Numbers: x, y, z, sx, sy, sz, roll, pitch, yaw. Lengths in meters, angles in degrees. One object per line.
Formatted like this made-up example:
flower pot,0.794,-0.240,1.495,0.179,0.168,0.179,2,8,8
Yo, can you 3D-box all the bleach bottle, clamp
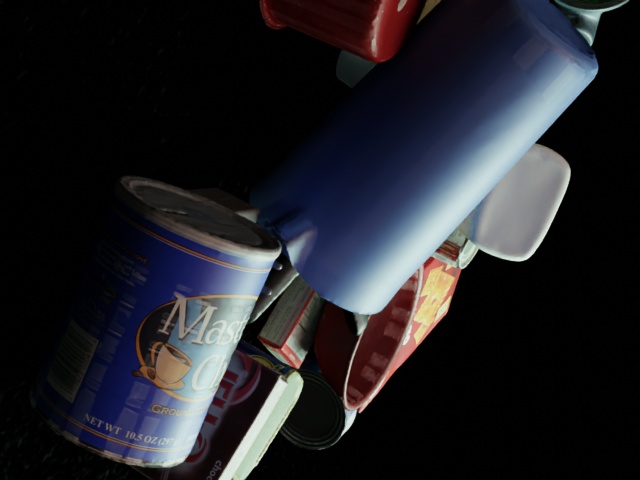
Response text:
bleach bottle,0.150,-0.059,0.990,0.251,0.068,0.103,-112,-138,-74
clamp,-0.006,0.001,0.879,0.120,0.039,0.171,-3,107,-31

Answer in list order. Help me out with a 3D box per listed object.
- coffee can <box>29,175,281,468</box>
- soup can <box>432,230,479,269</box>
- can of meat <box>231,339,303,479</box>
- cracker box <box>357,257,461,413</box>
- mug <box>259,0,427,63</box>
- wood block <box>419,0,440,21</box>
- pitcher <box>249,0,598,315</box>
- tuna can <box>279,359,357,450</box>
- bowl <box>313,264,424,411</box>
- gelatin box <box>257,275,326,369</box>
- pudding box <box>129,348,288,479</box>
coffee can,-0.097,0.046,0.627,0.140,0.103,0.102,-66,162,9
soup can,0.118,-0.021,1.116,0.068,0.102,0.068,-50,158,-30
can of meat,-0.074,0.127,0.832,0.102,0.084,0.057,-57,161,-16
cracker box,0.087,0.069,1.207,0.213,0.072,0.164,-43,153,-45
mug,0.024,-0.166,0.692,0.117,0.081,0.093,-14,129,-66
wood block,0.083,-0.118,0.905,0.090,0.091,0.206,-29,142,-59
pitcher,0.077,-0.072,0.757,0.243,0.144,0.149,-46,-154,23
tuna can,-0.007,0.162,1.060,0.033,0.086,0.086,-32,145,-60
bowl,0.040,0.078,1.013,0.162,0.055,0.162,-52,157,-35
gelatin box,-0.018,0.067,0.984,0.089,0.030,0.073,-61,161,-13
pudding box,-0.090,0.127,0.778,0.113,0.090,0.039,-60,162,-7
